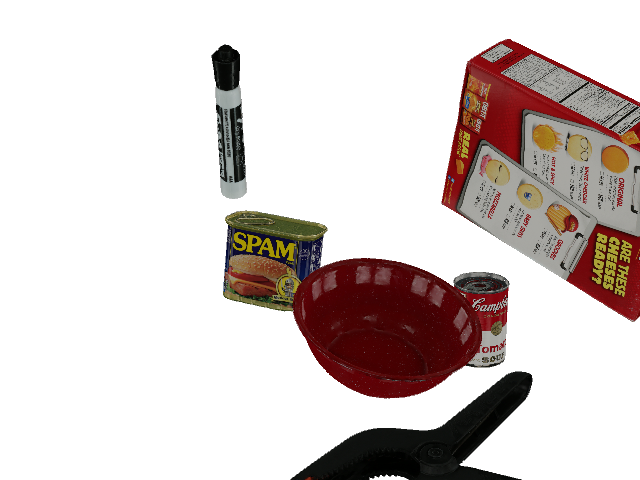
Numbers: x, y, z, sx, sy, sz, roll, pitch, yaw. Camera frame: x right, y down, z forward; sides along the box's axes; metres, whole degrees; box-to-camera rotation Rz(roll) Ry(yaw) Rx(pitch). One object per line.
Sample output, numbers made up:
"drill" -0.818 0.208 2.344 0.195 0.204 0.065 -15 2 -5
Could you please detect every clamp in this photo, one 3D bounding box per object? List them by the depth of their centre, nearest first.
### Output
"clamp" 0.080 0.150 0.720 0.210 0.036 0.164 -6 28 -4

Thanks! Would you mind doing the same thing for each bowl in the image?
"bowl" 0.053 0.084 0.908 0.162 0.055 0.162 7 34 -5

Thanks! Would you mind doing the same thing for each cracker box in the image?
"cracker box" 0.217 -0.056 0.924 0.214 0.164 0.072 34 50 28

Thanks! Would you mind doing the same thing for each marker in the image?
"marker" -0.062 -0.080 0.733 0.020 0.121 0.020 0 42 0

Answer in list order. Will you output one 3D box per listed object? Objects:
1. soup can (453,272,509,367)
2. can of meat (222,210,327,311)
"soup can" 0.197 0.098 1.324 0.068 0.102 0.068 -1 18 0
"can of meat" -0.049 0.022 1.089 0.102 0.084 0.057 11 16 19
